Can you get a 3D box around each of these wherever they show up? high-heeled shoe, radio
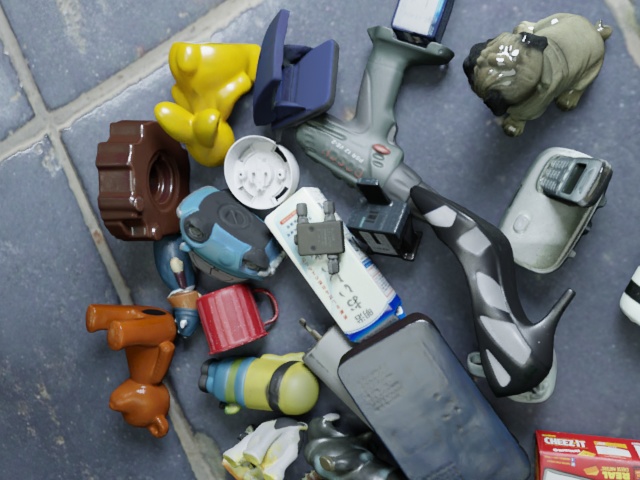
[{"bbox_3d":[0.168,0.054,0.619,0.249,0.086,0.145,43,108,29],"label":"high-heeled shoe"},{"bbox_3d":[0.134,0.207,0.642,0.131,0.073,0.229,-36,87,5],"label":"radio"}]

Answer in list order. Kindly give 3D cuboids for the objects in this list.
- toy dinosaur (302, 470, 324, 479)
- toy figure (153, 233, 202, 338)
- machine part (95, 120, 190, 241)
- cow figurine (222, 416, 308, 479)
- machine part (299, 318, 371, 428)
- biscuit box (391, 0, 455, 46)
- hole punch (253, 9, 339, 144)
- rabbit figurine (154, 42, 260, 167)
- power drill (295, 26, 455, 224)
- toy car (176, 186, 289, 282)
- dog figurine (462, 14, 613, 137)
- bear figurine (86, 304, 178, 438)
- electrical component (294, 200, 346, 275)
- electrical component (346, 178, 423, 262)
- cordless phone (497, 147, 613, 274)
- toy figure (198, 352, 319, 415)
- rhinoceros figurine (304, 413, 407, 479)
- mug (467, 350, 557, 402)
[{"bbox_3d":[0.061,0.398,0.694,0.405,0.192,0.131,-11,95,19],"label":"toy dinosaur"},{"bbox_3d":[-0.207,0.068,0.804,0.058,0.064,0.154,-17,90,9],"label":"toy figure"},{"bbox_3d":[-0.237,-0.082,0.744,0.056,0.179,0.179,0,96,13],"label":"machine part"},{"bbox_3d":[-0.083,0.298,0.775,0.068,0.098,0.167,48,144,-3],"label":"cow figurine"},{"bbox_3d":[0.060,0.194,0.731,0.243,0.079,0.079,42,105,8],"label":"machine part"},{"bbox_3d":[0.148,-0.344,0.654,0.059,0.063,0.202,21,101,14],"label":"biscuit box"},{"bbox_3d":[-0.048,-0.207,0.677,0.116,0.092,0.142,-18,63,44],"label":"hole punch"},{"bbox_3d":[-0.146,-0.177,0.728,0.122,0.162,0.173,8,116,4],"label":"rabbit figurine"},{"bbox_3d":[0.096,-0.151,0.689,0.232,0.086,0.207,25,109,13],"label":"power drill"},{"bbox_3d":[-0.130,0.005,0.763,0.162,0.109,0.103,35,128,-1],"label":"toy car"},{"bbox_3d":[0.244,-0.195,0.575,0.172,0.190,0.121,-45,83,14],"label":"dog figurine"},{"bbox_3d":[-0.285,0.200,0.813,0.120,0.132,0.195,19,98,43],"label":"bear figurine"},{"bbox_3d":[-0.001,-0.002,0.676,0.063,0.021,0.094,-5,92,13],"label":"electrical component"},{"bbox_3d":[0.077,-0.024,0.674,0.075,0.119,0.048,10,65,31],"label":"electrical component"},{"bbox_3d":[0.265,-0.027,0.590,0.089,0.184,0.146,27,103,8],"label":"cordless phone"},{"bbox_3d":[-0.089,0.209,0.770,0.180,0.089,0.082,4,105,14],"label":"toy figure"},{"bbox_3d":[0.047,0.296,0.710,0.191,0.112,0.073,18,116,44],"label":"rhinoceros figurine"},{"bbox_3d":[0.238,0.153,0.657,0.110,0.107,0.080,4,96,14],"label":"mug"}]
